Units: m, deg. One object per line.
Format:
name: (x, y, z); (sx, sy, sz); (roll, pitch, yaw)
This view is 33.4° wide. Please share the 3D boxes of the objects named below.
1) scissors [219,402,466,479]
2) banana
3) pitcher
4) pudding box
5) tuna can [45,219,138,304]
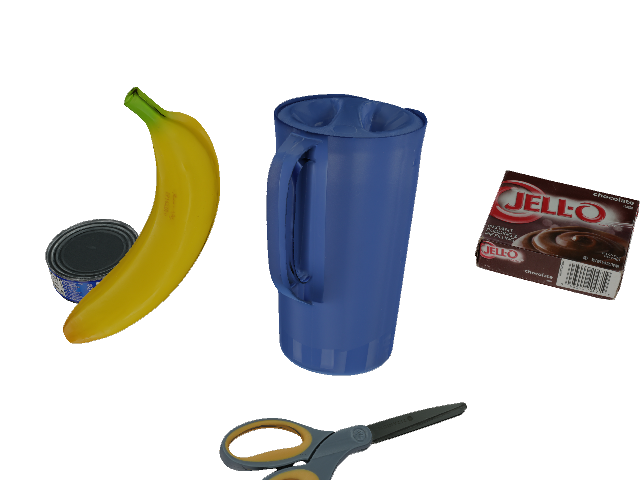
scissors: (0.025, 0.169, 0.815); (0.201, 0.096, 0.016); (0, -39, -10)
banana: (-0.103, -0.006, 0.644); (0.069, 0.198, 0.037); (17, 35, -9)
pitcher: (0.014, -0.001, 0.960); (0.149, 0.243, 0.145); (-2, 23, -12)
pudding box: (0.189, -0.006, 0.851); (0.113, 0.039, 0.090); (16, 46, 13)
tuna can: (-0.205, 0.020, 0.976); (0.086, 0.034, 0.086); (-3, 39, 2)
